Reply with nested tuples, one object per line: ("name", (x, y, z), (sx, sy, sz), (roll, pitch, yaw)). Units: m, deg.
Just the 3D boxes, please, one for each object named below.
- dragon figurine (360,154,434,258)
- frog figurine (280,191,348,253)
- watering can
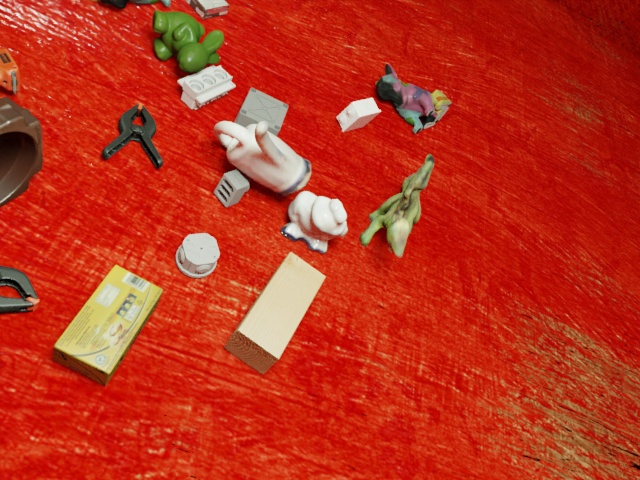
("dragon figurine", (0.217, -0.103, 1.227), (0.122, 0.237, 0.420), (29, 51, -2))
("frog figurine", (0.003, -0.057, 1.125), (0.138, 0.156, 0.125), (42, 47, 3))
("watering can", (-0.111, -0.177, 1.084), (0.222, 0.349, 0.104), (33, 84, -26))
